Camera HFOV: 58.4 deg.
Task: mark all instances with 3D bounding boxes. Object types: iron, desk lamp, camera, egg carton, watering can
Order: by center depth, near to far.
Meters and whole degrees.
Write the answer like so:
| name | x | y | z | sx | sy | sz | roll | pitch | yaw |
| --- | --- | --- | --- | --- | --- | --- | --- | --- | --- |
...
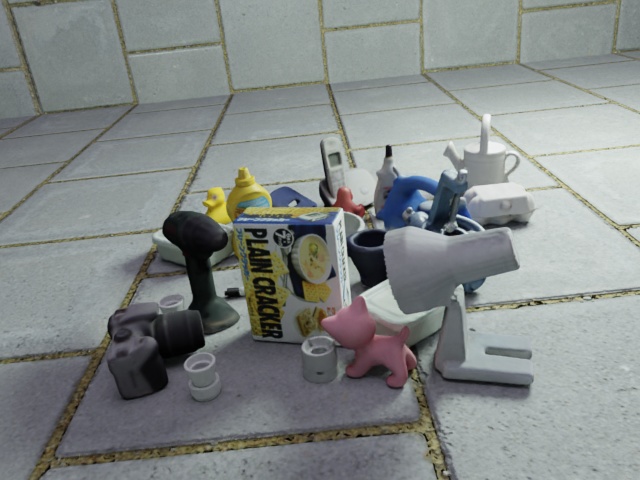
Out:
| name | x | y | z | sx | sy | sz | roll | pitch | yaw |
| --- | --- | --- | --- | --- | --- | --- | --- | --- | --- |
| desk lamp | 0.195 | 0.080 | 0.800 | 0.202 | 0.214 | 0.118 | 1 | 26 | 16 |
| camera | -0.250 | 0.151 | 0.883 | 0.137 | 0.101 | 0.143 | -11 | 26 | -10 |
| iron | 0.235 | -0.064 | 1.181 | 0.119 | 0.141 | 0.257 | -24 | 30 | -33 |
| egg carton | 0.390 | -0.078 | 1.259 | 0.150 | 0.069 | 0.107 | -6 | 25 | 0 |
| watering can | 0.389 | -0.205 | 1.382 | 0.173 | 0.194 | 0.101 | -6 | 25 | 1 |

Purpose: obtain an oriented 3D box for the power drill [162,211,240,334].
| name | x | y | z | sx | sy | sz | roll | pitch | yaw |
| --- | --- | --- | --- | --- | --- | --- | --- | --- | --- |
| power drill | -0.197 | 0.046 | 0.969 | 0.076 | 0.209 | 0.228 | -21 | 29 | -28 |

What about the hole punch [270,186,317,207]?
| name | x | y | z | sx | sy | sz | roll | pitch | yaw |
| --- | --- | --- | --- | --- | --- | --- | --- | --- | --- |
| hole punch | -0.063 | -0.070 | 1.321 | 0.100 | 0.091 | 0.109 | 8 | 29 | 27 |

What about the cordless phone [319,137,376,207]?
| name | x | y | z | sx | sy | sz | roll | pitch | yaw |
| --- | --- | --- | --- | --- | --- | --- | --- | --- | --- |
| cordless phone | 0.066 | -0.163 | 1.378 | 0.148 | 0.185 | 0.093 | -22 | 30 | -30 |

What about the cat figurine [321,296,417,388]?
| name | x | y | z | sx | sy | sz | roll | pitch | yaw |
| --- | --- | --- | --- | --- | --- | --- | --- | --- | --- |
| cat figurine | 0.070 | 0.138 | 0.819 | 0.127 | 0.118 | 0.067 | 5 | 28 | 23 |

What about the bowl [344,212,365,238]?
| name | x | y | z | sx | sy | sz | roll | pitch | yaw |
| --- | --- | --- | --- | --- | --- | --- | --- | --- | --- |
| bowl | 0.011 | 0.004 | 1.166 | 0.167 | 0.075 | 0.167 | -5 | 25 | 3 |

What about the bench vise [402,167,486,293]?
| name | x | y | z | sx | sy | sz | roll | pitch | yaw |
| --- | --- | --- | --- | --- | --- | --- | --- | --- | --- |
| bench vise | 0.208 | -0.032 | 1.027 | 0.206 | 0.220 | 0.122 | 18 | 35 | 41 |

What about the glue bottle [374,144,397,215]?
| name | x | y | z | sx | sy | sz | roll | pitch | yaw |
| --- | --- | --- | --- | --- | --- | --- | --- | --- | --- |
| glue bottle | 0.159 | -0.135 | 1.311 | 0.078 | 0.173 | 0.037 | -8 | 25 | -4 |

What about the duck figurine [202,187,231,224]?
| name | x | y | z | sx | sy | sz | roll | pitch | yaw |
| --- | --- | --- | --- | --- | --- | --- | --- | --- | --- |
| duck figurine | -0.249 | -0.089 | 1.409 | 0.077 | 0.086 | 0.105 | 12 | 31 | 34 |

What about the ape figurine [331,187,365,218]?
| name | x | y | z | sx | sy | sz | roll | pitch | yaw |
| --- | --- | --- | --- | --- | --- | --- | --- | --- | --- |
| ape figurine | 0.060 | -0.079 | 1.310 | 0.077 | 0.092 | 0.076 | 9 | 29 | 30 |

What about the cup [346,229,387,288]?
| name | x | y | z | sx | sy | sz | roll | pitch | yaw |
| --- | --- | --- | --- | --- | --- | --- | --- | --- | --- |
| cup | 0.084 | 0.038 | 1.054 | 0.117 | 0.095 | 0.092 | 0 | 26 | 12 |
